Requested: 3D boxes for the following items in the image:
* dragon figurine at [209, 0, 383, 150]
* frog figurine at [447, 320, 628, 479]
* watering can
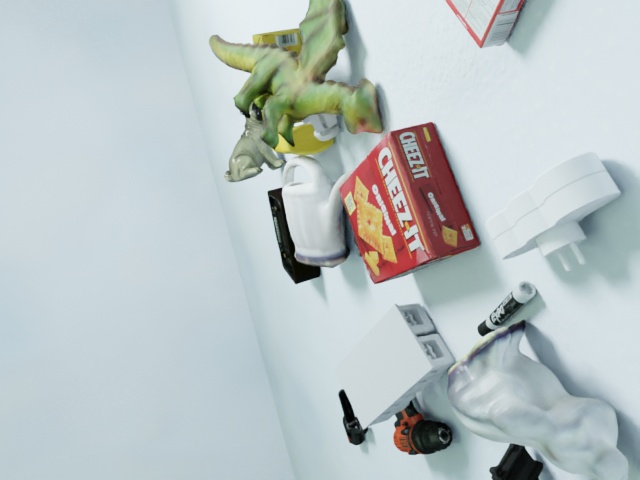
[{"bbox_3d":[-0.043,-0.296,0.837,0.239,0.122,0.416,-47,64,24],"label":"dragon figurine"},{"bbox_3d":[0.205,0.168,0.493,0.162,0.122,0.136,56,-171,27],"label":"frog figurine"},{"bbox_3d":[0.003,-0.049,0.982,0.349,0.104,0.222,22,126,65],"label":"watering can"}]
